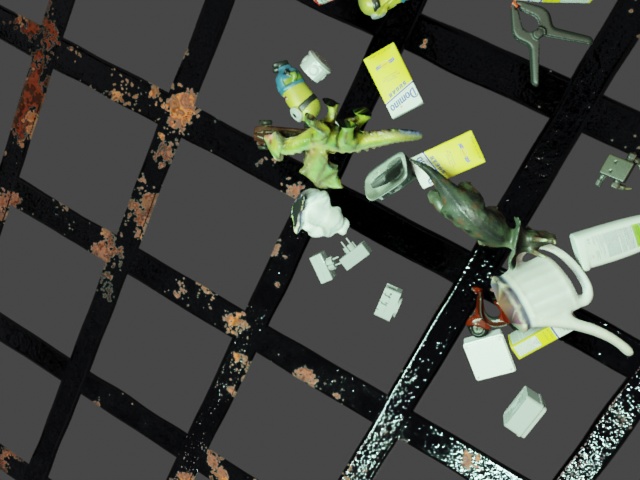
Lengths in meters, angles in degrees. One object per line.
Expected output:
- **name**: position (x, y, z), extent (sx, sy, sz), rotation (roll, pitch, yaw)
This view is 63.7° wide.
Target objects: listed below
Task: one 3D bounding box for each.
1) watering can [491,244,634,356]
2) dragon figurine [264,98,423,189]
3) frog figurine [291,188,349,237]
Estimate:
- **watering can**: position (0.566, 0.156, 1.254), extent (0.224, 0.102, 0.355), rotation (-24, 56, 1)
- **dragon figurine**: position (0.049, -0.242, 1.406), extent (0.410, 0.125, 0.237), rotation (15, 130, -6)
- **frog figurine**: position (0.004, -0.073, 1.460), extent (0.159, 0.123, 0.137), rotation (6, 94, -22)
